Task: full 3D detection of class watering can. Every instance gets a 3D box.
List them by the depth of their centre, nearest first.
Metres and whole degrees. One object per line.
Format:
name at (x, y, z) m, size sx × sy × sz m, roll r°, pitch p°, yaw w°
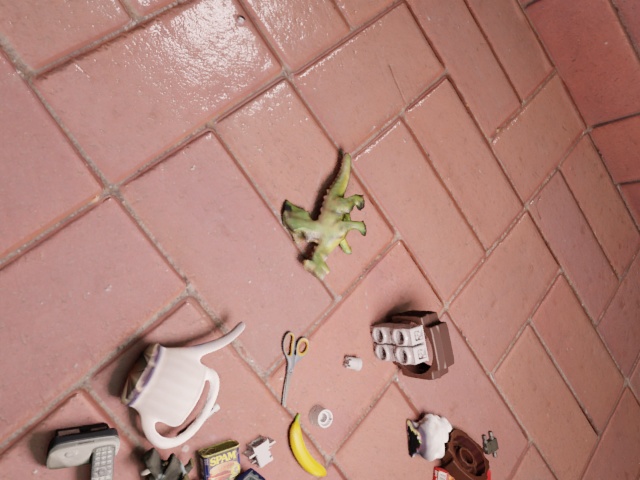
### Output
watering can at (-0.339, 0.322, 1.264) m, size 0.222 × 0.103 × 0.353 m, roll 35°, pitch 67°, yaw -23°

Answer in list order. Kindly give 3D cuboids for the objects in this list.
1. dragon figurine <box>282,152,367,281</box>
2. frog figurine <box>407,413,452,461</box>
dragon figurine at (0.005, -0.079, 1.561) m, size 0.243 × 0.120 × 0.416 m, roll 1°, pitch 73°, yaw -24°
frog figurine at (0.368, 0.629, 1.657) m, size 0.160 × 0.120 × 0.140 m, roll -3°, pitch 65°, yaw -21°
